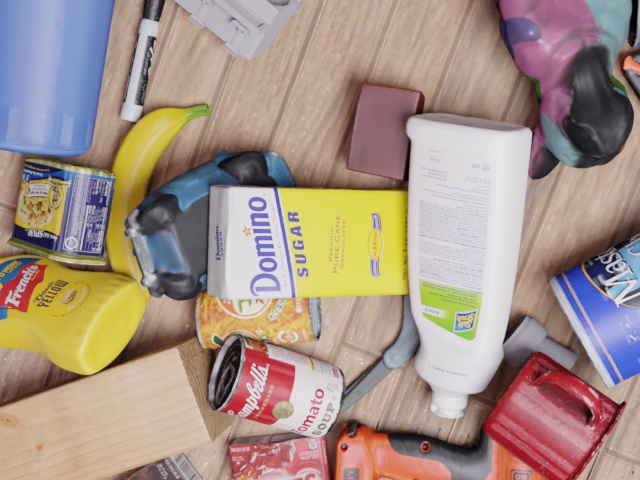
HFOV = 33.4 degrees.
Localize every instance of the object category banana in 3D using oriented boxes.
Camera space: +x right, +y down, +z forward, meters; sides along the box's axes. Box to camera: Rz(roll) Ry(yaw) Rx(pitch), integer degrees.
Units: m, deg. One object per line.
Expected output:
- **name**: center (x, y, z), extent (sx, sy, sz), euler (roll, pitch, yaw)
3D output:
- **banana**: center (-0.162, -0.039, 0.972), extent (0.070, 0.037, 0.198), euler (19, 97, 10)

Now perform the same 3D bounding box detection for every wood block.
- **wood block**: center (-0.193, 0.162, 0.966), extent (0.206, 0.090, 0.090), euler (-20, 91, 11)

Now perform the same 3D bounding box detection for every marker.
- **marker**: center (-0.161, -0.168, 0.972), extent (0.020, 0.020, 0.121), euler (14, 96, 9)

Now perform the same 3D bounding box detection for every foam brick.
- **foam brick**: center (0.057, -0.093, 0.922), extent (0.053, 0.051, 0.078), euler (12, 96, 10)

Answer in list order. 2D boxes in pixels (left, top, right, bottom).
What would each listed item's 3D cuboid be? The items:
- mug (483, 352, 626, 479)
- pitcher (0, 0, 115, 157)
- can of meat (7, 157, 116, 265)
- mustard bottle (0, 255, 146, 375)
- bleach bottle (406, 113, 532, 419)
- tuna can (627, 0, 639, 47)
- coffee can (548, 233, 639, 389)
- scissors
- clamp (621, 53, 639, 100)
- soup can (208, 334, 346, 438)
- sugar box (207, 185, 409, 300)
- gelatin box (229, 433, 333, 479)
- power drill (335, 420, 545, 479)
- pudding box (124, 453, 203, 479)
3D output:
- **mug**: center (0.186, 0.138, 0.846), extent (0.081, 0.117, 0.093), euler (35, 65, 14)
- **pitcher**: center (-0.253, -0.200, 0.930), extent (0.149, 0.144, 0.243), euler (12, 99, 23)
- **can of meat**: center (-0.231, -0.028, 0.960), extent (0.102, 0.057, 0.084), euler (13, 95, 44)
- **mustard bottle**: center (-0.259, 0.058, 0.966), extent (0.192, 0.096, 0.058), euler (12, 140, 27)
- **bleach bottle**: center (0.112, 0.026, 0.891), extent (0.103, 0.067, 0.251), euler (14, 107, 33)
- **tuna can**: center (0.267, -0.199, 0.859), extent (0.034, 0.086, 0.086), euler (-3, 94, 8)
- **coffee can**: center (0.272, 0.045, 0.867), extent (0.140, 0.102, 0.103), euler (-29, 89, 11)
- **scissors**: center (0.064, 0.084, 0.952), extent (0.202, 0.016, 0.096), euler (-27, 88, 11)
- **clamp**: center (0.330, -0.107, 0.879), extent (0.171, 0.039, 0.120), euler (13, 90, 12)
- **soup can**: center (-0.037, 0.128, 0.928), extent (0.102, 0.068, 0.068), euler (20, 98, -22)
- **sugar box**: center (-0.006, 0.001, 0.895), extent (0.175, 0.048, 0.093), euler (-1, 95, -30)
- **gelatin box**: center (-0.034, 0.215, 0.971), extent (0.089, 0.030, 0.073), euler (-8, 93, 11)
- **power drill**: center (0.106, 0.234, 0.936), extent (0.188, 0.057, 0.184), euler (2, 91, 7)
- **pudding box**: center (-0.139, 0.261, 0.989), extent (0.090, 0.039, 0.113), euler (-36, 88, 11)
